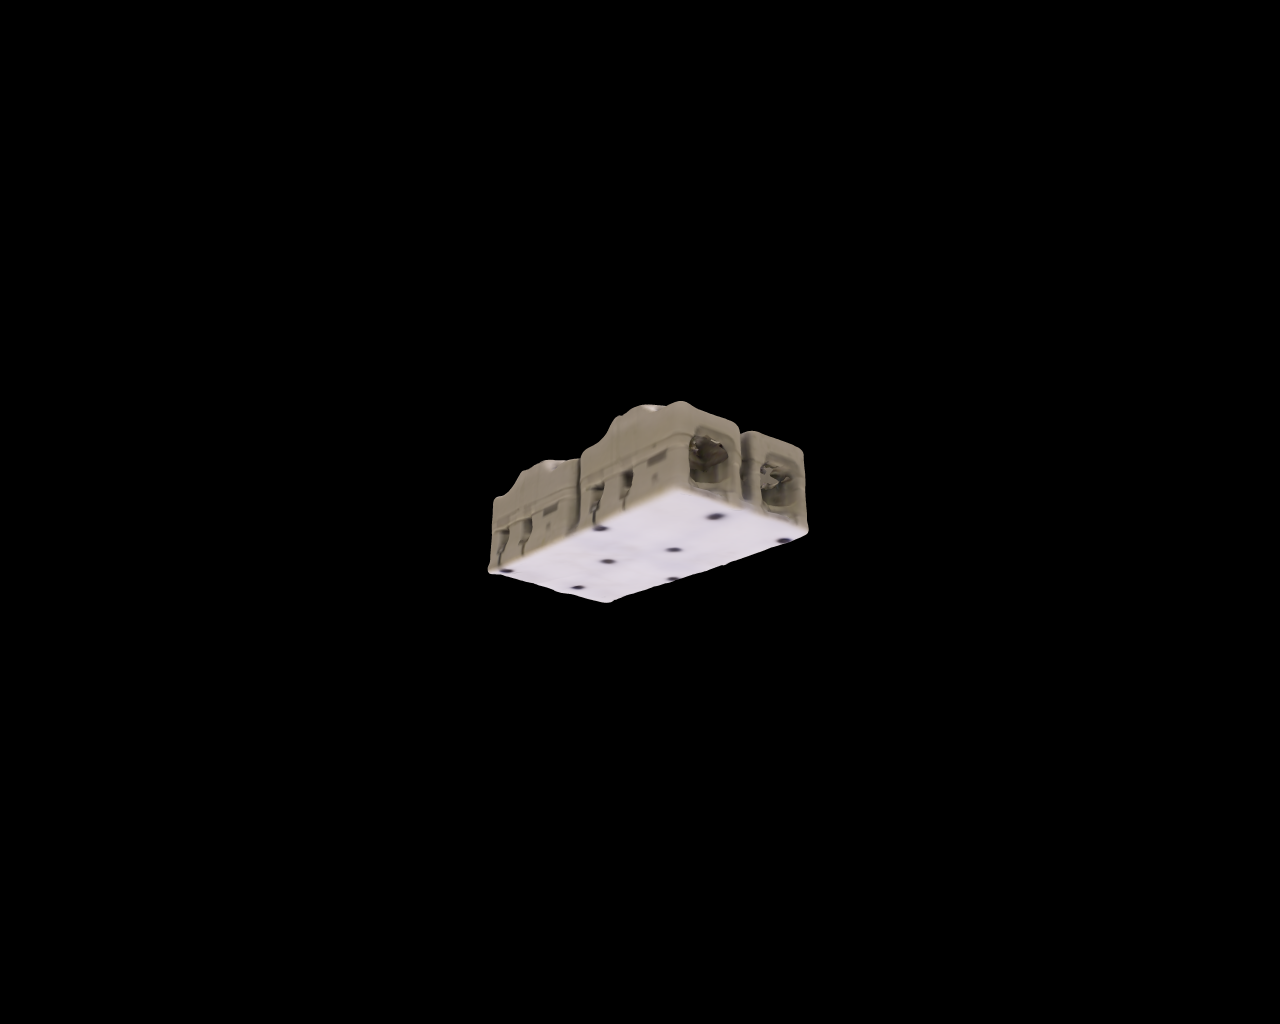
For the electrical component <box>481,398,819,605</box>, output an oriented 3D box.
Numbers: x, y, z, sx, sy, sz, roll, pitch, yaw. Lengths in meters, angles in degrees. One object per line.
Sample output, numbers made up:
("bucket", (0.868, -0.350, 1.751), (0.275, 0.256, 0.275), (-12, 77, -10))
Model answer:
("electrical component", (0.001, -0.003, 0.650), (0.105, 0.060, 0.186), (17, -27, -37))
